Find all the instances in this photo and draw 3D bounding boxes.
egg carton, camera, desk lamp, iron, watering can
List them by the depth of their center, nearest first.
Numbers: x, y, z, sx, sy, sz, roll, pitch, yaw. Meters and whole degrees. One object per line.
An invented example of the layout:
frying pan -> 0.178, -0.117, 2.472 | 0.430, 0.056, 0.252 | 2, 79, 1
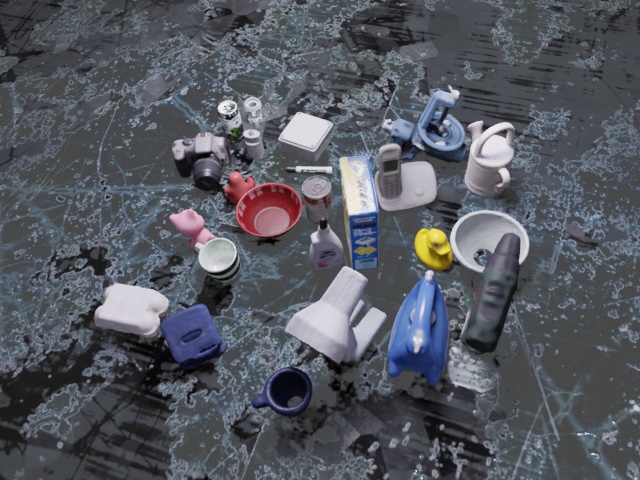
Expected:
desk lamp -> 0.035, 0.158, 1.115 | 0.117, 0.214, 0.203 | 27, 63, 22
iron -> 0.206, 0.149, 1.149 | 0.118, 0.141, 0.258 | 8, 57, 11
egg carton -> -0.409, 0.154, 1.248 | 0.150, 0.069, 0.107 | 8, 57, 11
watering can -> 0.394, -0.203, 1.336 | 0.101, 0.194, 0.172 | -36, 60, -18
camera -> -0.305, -0.199, 1.457 | 0.143, 0.101, 0.136 | -6, 56, 1

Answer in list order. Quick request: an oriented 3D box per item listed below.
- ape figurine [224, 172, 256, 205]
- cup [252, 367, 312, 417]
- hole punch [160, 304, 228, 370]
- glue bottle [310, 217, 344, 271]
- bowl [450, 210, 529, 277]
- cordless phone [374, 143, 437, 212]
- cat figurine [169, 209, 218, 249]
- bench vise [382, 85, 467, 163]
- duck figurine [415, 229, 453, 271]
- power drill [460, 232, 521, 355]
ape figurine -> -0.198, -0.132, 1.407 | 0.078, 0.092, 0.076 | -9, 56, 0
cup -> -0.068, 0.307, 1.096 | 0.118, 0.095, 0.091 | -20, 56, -8
hole punch -> -0.261, 0.201, 1.189 | 0.109, 0.091, 0.101 | -26, 57, -12
glue bottle -> 0.011, 0.004, 1.246 | 0.078, 0.173, 0.037 | -16, 56, -5
bowl -> 0.368, 0.020, 1.261 | 0.167, 0.075, 0.167 | -2, 56, 4
cordless phone -> 0.198, -0.156, 1.329 | 0.147, 0.185, 0.094 | -14, 56, -4
cat figurine -> -0.283, -0.021, 1.325 | 0.127, 0.118, 0.067 | 33, 65, 25
bench vise -> 0.257, -0.272, 1.380 | 0.207, 0.220, 0.121 | -4, 56, 3
duck figurine -> 0.255, 0.007, 1.273 | 0.077, 0.086, 0.104 | -27, 58, -12
power drill -> 0.331, 0.125, 1.112 | 0.075, 0.209, 0.230 | 16, 59, 16
